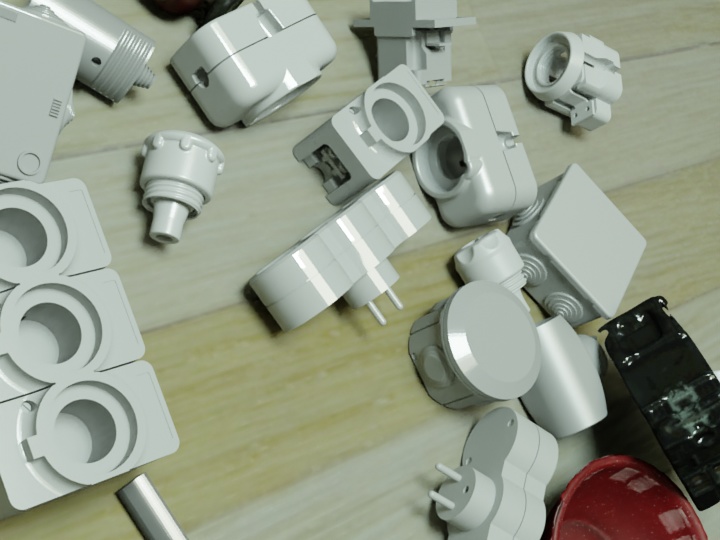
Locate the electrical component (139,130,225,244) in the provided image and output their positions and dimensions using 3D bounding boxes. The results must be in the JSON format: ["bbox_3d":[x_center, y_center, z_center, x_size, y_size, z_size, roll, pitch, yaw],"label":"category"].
[{"bbox_3d":[-0.107,-0.046,0.622,0.048,0.048,0.062,21,67,-29],"label":"electrical component"}]

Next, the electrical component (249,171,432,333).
[{"bbox_3d":[0.000,0.000,0.676,0.138,0.052,0.073,-40,97,-40],"label":"electrical component"}]

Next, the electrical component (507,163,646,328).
[{"bbox_3d":[0.157,-0.015,0.802,0.099,0.048,0.099,45,51,-13],"label":"electrical component"}]

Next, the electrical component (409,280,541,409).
[{"bbox_3d":[0.077,0.051,0.713,0.080,0.051,0.080,15,63,-31],"label":"electrical component"}]

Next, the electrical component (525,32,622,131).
[{"bbox_3d":[0.171,-0.158,0.867,0.057,0.058,0.078,17,62,-34],"label":"electrical component"}]

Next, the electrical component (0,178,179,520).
[{"bbox_3d":[-0.161,0.037,0.534,0.089,0.062,0.150,-16,82,-40],"label":"electrical component"}]

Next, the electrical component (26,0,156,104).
[{"bbox_3d":[-0.155,-0.130,0.620,0.081,0.043,0.043,31,56,-23],"label":"electrical component"}]

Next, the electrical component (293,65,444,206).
[{"bbox_3d":[0.009,-0.093,0.719,0.050,0.056,0.089,52,50,-7],"label":"electrical component"}]

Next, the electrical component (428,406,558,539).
[{"bbox_3d":[0.073,0.146,0.670,0.074,0.052,0.138,33,55,-22],"label":"electrical component"}]

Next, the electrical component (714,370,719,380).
[{"bbox_3d":[0.288,0.104,0.859,0.040,0.040,0.046,-2,79,-37],"label":"electrical component"}]

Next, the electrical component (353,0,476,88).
[{"bbox_3d":[0.038,-0.162,0.760,0.042,0.081,0.063,-17,111,-39],"label":"electrical component"}]

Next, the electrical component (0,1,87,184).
[{"bbox_3d":[-0.196,-0.095,0.550,0.100,0.048,0.099,17,88,-31],"label":"electrical component"}]

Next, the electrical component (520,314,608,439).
[{"bbox_3d":[0.150,0.070,0.765,0.079,0.043,0.077,-22,86,-41],"label":"electrical component"}]

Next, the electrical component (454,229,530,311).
[{"bbox_3d":[0.096,0.006,0.752,0.043,0.043,0.062,-34,94,-41],"label":"electrical component"}]

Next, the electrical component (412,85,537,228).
[{"bbox_3d":[0.078,-0.081,0.767,0.059,0.054,0.095,-10,78,-39],"label":"electrical component"}]

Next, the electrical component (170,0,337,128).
[{"bbox_3d":[-0.064,-0.133,0.683,0.095,0.054,0.059,-38,96,-40],"label":"electrical component"}]
